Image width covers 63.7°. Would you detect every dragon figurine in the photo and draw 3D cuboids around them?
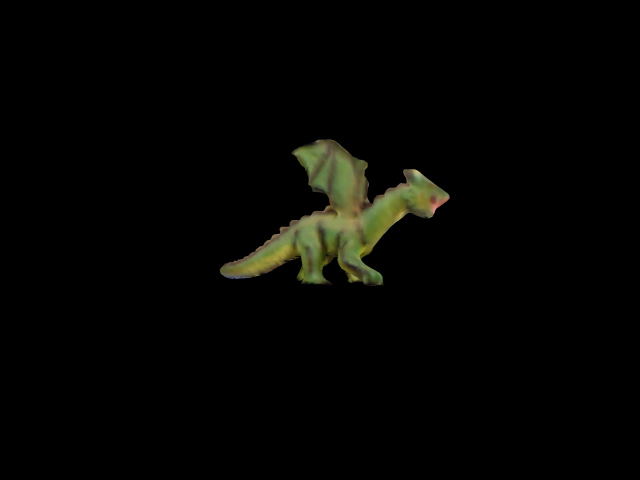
[{"bbox_3d":[0.003,-0.043,0.850,0.410,0.243,0.122,1,1,21],"label":"dragon figurine"}]
